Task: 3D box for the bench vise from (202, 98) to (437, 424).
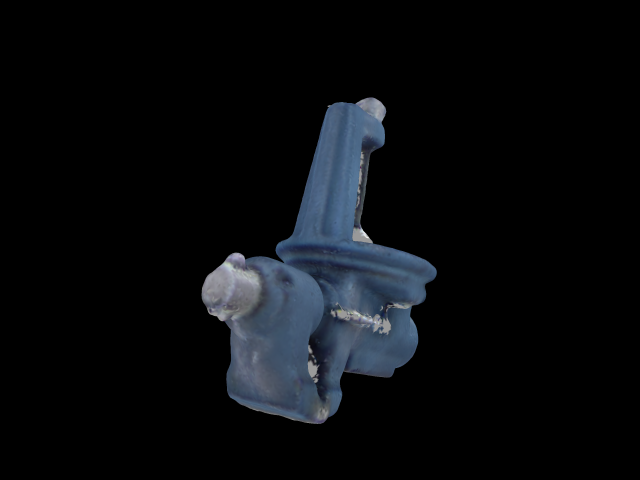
[{"bbox_3d":[0.015,0.002,0.396,0.121,0.220,0.208,1,2,18],"label":"bench vise"}]
